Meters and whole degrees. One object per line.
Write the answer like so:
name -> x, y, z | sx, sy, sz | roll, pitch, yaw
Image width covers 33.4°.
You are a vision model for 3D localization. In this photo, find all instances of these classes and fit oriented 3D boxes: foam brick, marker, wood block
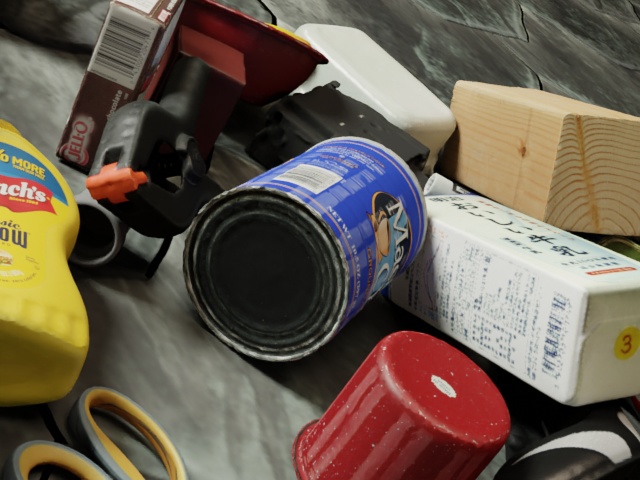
foam brick -> -0.091, -0.100, 0.745 | 0.051, 0.078, 0.053 | 22, 29, -19
marker -> 0.135, -0.015, 0.809 | 0.121, 0.020, 0.020 | 27, 28, -11
wood block -> 0.186, -0.074, 0.900 | 0.090, 0.091, 0.206 | 4, 14, -17

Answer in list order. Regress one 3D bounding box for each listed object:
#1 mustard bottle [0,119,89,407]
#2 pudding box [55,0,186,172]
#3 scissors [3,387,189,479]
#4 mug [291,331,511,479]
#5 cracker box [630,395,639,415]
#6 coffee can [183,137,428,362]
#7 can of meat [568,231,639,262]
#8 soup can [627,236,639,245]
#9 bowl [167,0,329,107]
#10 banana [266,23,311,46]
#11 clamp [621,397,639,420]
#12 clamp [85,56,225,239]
mustard bottle -> -0.167, -0.005, 0.527 | 0.096, 0.058, 0.192 | 13, 33, -23
pudding box -> -0.126, -0.109, 0.682 | 0.039, 0.114, 0.090 | 25, 27, -10
scissors -> -0.060, 0.142, 0.450 | 0.096, 0.016, 0.202 | -6, 46, -49
mug -> 0.045, 0.096, 0.567 | 0.093, 0.082, 0.117 | 27, 27, -12
cracker box -> 0.308, 0.159, 0.705 | 0.163, 0.072, 0.214 | 1, 59, -47
coffee can -> -0.004, 0.001, 0.646 | 0.103, 0.103, 0.140 | 38, 27, 9
can of meat -> 0.251, 0.031, 0.875 | 0.102, 0.057, 0.084 | 29, 5, -4
soup can -> 0.281, 0.013, 0.981 | 0.068, 0.069, 0.102 | 35, 26, 3
bowl -> -0.077, -0.145, 0.823 | 0.162, 0.055, 0.162 | 22, 4, -2
banana -> -0.101, -0.199, 0.913 | 0.197, 0.070, 0.037 | 34, 60, -13
clamp -> 0.248, 0.112, 0.815 | 0.210, 0.036, 0.164 | 43, 29, 21
clamp -> -0.083, -0.037, 0.632 | 0.120, 0.039, 0.171 | 66, 22, -14
